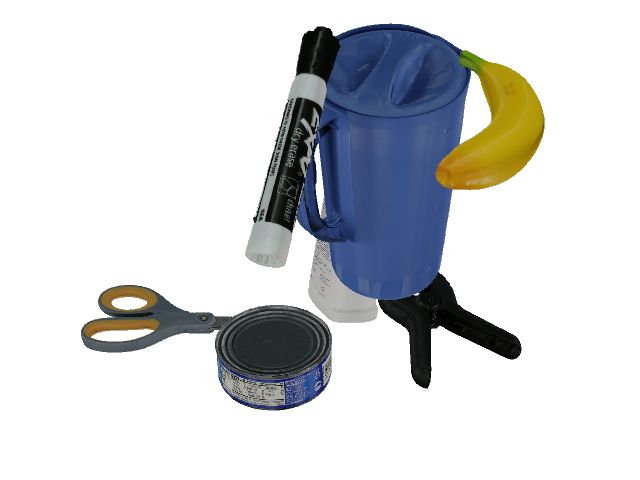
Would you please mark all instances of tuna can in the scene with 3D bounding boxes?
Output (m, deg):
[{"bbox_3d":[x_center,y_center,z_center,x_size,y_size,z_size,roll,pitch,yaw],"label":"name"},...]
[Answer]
[{"bbox_3d":[-0.034,0.086,0.787,0.086,0.034,0.086,-1,33,1],"label":"tuna can"}]

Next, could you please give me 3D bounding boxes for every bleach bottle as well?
[{"bbox_3d":[0.039,-0.037,1.242,0.068,0.251,0.103,-1,21,-23],"label":"bleach bottle"}]

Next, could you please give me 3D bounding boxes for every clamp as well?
[{"bbox_3d":[0.119,0.073,1.065,0.120,0.039,0.171,-3,44,-23],"label":"clamp"}]

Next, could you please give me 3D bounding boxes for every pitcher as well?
[{"bbox_3d":[0.052,-0.057,0.960,0.149,0.243,0.145,2,45,4],"label":"pitcher"}]

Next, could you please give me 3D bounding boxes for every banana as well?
[{"bbox_3d":[0.124,-0.080,0.755,0.069,0.037,0.197,9,32,7],"label":"banana"}]

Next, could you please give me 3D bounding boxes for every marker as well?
[{"bbox_3d":[-0.012,-0.046,0.499,0.020,0.121,0.020,12,-19,4],"label":"marker"}]

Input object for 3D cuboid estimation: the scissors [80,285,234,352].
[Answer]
[{"bbox_3d":[-0.117,0.065,0.972,0.201,0.016,0.096,-7,35,-14],"label":"scissors"}]
